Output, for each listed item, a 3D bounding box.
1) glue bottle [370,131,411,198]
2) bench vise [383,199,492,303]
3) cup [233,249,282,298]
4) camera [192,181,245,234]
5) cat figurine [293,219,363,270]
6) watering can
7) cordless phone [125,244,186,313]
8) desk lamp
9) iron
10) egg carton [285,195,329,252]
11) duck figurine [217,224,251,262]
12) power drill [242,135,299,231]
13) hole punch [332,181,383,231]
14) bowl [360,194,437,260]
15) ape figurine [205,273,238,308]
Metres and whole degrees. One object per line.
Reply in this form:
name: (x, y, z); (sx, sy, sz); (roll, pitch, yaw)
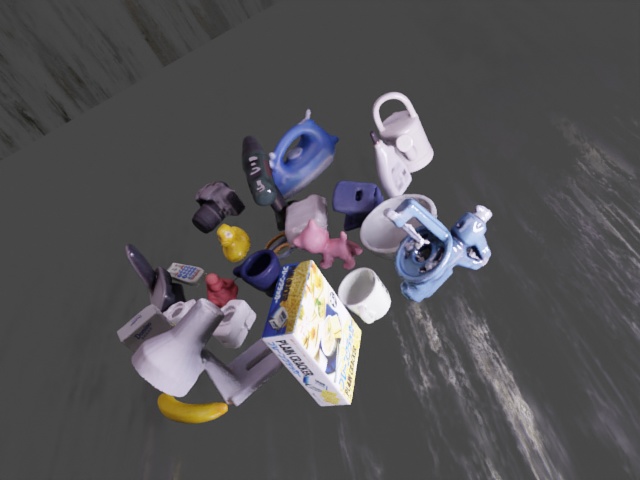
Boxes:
glue bottle: (0.153, -0.179, 1.306); (0.037, 0.174, 0.078); (11, 54, 43)
bench vise: (0.203, -0.014, 1.039); (0.208, 0.220, 0.121); (-46, 38, -17)
cup: (-0.129, 0.085, 1.278); (0.117, 0.095, 0.092); (-12, 41, 26)
camera: (-0.309, -0.094, 1.615); (0.142, 0.101, 0.137); (15, 57, 45)
cat figurine: (0.011, 0.004, 1.247); (0.127, 0.118, 0.067); (-3, 46, 34)
watering can: (0.193, -0.259, 1.350); (0.101, 0.195, 0.172); (-36, 36, -4)
cordless phone: (-0.415, 0.104, 1.394); (0.094, 0.186, 0.147); (-36, 36, -4)
desk lamp: (-0.215, 0.220, 1.086); (0.203, 0.214, 0.117); (-39, 37, -9)
iron: (-0.072, -0.229, 1.558); (0.118, 0.142, 0.259); (18, 60, 47)
egg carton: (-0.030, -0.043, 1.374); (0.107, 0.070, 0.150); (-22, 38, 15)
duck figurine: (-0.229, -0.005, 1.465); (0.077, 0.086, 0.104); (-21, 38, 16)
power drill: (-0.126, -0.133, 1.431); (0.075, 0.209, 0.229); (-28, 36, 7)
hole punch: (0.089, -0.090, 1.321); (0.101, 0.091, 0.108); (-15, 40, 23)
bowl: (0.171, -0.014, 1.186); (0.167, 0.075, 0.167); (-20, 38, 17)
ape figurine: (-0.234, 0.115, 1.325); (0.078, 0.092, 0.076); (-41, 37, -11)
